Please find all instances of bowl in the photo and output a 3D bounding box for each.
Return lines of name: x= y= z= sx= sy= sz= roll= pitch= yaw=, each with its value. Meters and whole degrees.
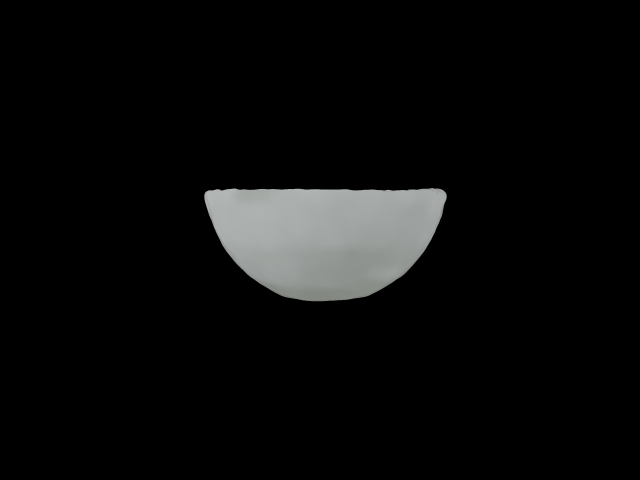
bowl: x=0.004 y=0.001 z=0.400 sx=0.167 sy=0.075 sz=0.167 roll=0 pitch=4 yaw=0
